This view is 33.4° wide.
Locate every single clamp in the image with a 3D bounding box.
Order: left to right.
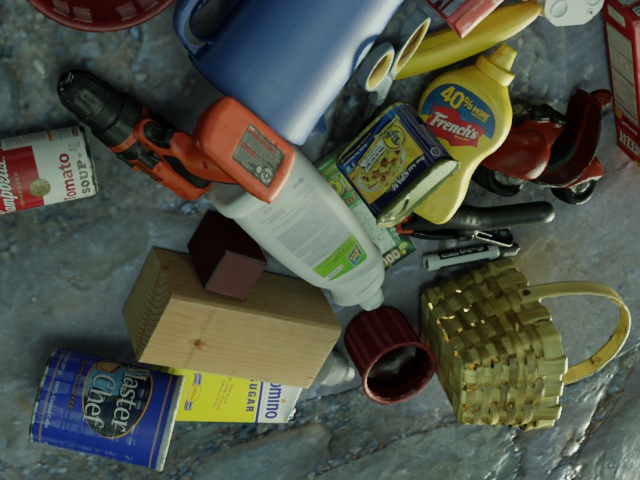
[{"bbox_3d":[0.171,-0.022,1.185,0.171,0.039,0.120,2,158,-24],"label":"clamp"}]

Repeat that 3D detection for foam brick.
[{"bbox_3d":[-0.097,0.015,1.104,0.052,0.078,0.051,18,116,-31],"label":"foam brick"}]

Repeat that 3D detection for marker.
[{"bbox_3d":[0.180,0.018,1.260,0.121,0.020,0.020,-9,127,-17],"label":"marker"}]

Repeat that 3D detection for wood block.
[{"bbox_3d":[-0.094,0.087,1.149,0.205,0.090,0.091,14,118,-31],"label":"wood block"}]

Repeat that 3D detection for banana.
[{"bbox_3d":[0.121,-0.192,1.056,0.197,0.070,0.037,-19,90,-10],"label":"banana"}]

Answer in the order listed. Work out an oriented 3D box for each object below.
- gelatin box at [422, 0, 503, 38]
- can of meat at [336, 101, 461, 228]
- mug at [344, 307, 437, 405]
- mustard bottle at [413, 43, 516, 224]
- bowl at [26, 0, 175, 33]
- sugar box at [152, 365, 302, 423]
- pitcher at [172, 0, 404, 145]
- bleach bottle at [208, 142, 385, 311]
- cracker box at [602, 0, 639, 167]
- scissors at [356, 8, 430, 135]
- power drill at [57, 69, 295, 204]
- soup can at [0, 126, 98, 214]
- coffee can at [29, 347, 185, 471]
[{"bbox_3d":[0.138,-0.239,1.010,0.073,0.089,0.030,-42,127,10],"label":"gelatin box"},{"bbox_3d":[0.076,-0.076,1.074,0.102,0.084,0.057,-43,162,23],"label":"can of meat"},{"bbox_3d":[0.078,0.142,1.266,0.093,0.081,0.117,-8,126,-18],"label":"mug"},{"bbox_3d":[0.142,-0.117,1.103,0.192,0.096,0.058,-57,167,20],"label":"mustard bottle"},{"bbox_3d":[-0.183,-0.257,0.884,0.162,0.055,0.162,-11,127,-15],"label":"bowl"},{"bbox_3d":[-0.107,0.164,1.228,0.176,0.048,0.093,7,121,-25],"label":"sugar box"},{"bbox_3d":[-0.005,-0.219,0.944,0.243,0.145,0.149,-51,167,12],"label":"pitcher"},{"bbox_3d":[-0.007,0.001,1.121,0.102,0.068,0.250,-39,131,1],"label":"bleach bottle"},{"bbox_3d":[0.404,-0.196,1.159,0.164,0.072,0.213,-24,132,-2],"label":"cracker box"},{"bbox_3d":[0.047,-0.137,1.018,0.096,0.016,0.202,-37,165,-41],"label":"scissors"},{"bbox_3d":[-0.126,-0.093,0.952,0.184,0.188,0.057,37,73,-39],"label":"power drill"},{"bbox_3d":[-0.262,-0.064,0.983,0.102,0.068,0.068,-13,128,-15],"label":"soup can"},{"bbox_3d":[-0.222,0.177,1.122,0.140,0.102,0.103,14,120,-4],"label":"coffee can"}]
